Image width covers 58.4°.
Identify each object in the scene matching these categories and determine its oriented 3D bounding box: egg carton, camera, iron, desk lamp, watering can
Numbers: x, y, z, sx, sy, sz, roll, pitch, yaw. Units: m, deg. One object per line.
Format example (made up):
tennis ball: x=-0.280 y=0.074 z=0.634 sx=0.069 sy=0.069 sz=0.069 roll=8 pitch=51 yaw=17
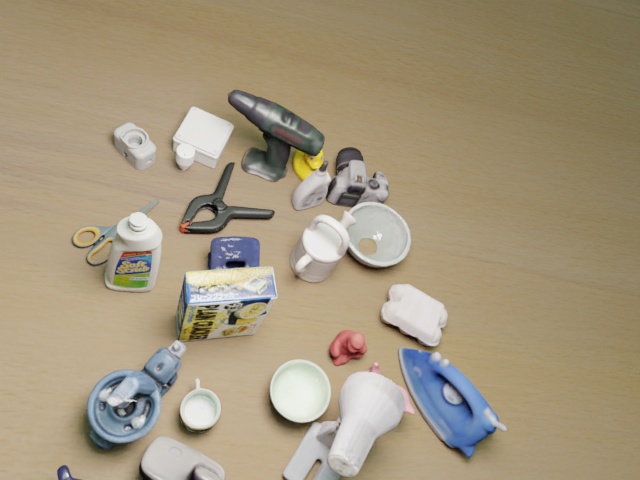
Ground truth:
egg carton: x=0.211 y=0.167 z=1.282 sx=0.150 sy=0.069 sz=0.107 roll=29 pitch=58 yaw=-2
camera: x=0.093 y=-0.159 z=1.395 sx=0.143 sy=0.100 sz=0.137 roll=7 pitch=61 yaw=-16
iron: x=0.271 y=0.311 z=1.185 sx=0.119 sy=0.141 sz=0.258 roll=-33 pitch=77 yaw=-30
desk lamp: x=0.049 y=0.360 z=1.040 sx=0.118 sy=0.213 sz=0.203 roll=35 pitch=58 yaw=1
watering can: x=0.010 y=0.003 z=1.226 sx=0.101 sy=0.194 sz=0.173 roll=24 pitch=58 yaw=-5

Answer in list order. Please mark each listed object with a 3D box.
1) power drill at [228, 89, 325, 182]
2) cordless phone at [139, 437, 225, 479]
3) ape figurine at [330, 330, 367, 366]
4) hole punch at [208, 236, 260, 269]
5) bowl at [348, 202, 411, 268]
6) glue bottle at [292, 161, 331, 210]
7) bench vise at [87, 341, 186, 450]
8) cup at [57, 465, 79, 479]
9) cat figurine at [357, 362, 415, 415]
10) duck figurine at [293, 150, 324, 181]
power drill: x=-0.113 y=-0.228 z=1.296 sx=0.230 sy=0.208 sz=0.075 roll=19 pitch=59 yaw=-9
cordless phone: x=-0.224 y=0.382 z=0.951 sx=0.147 sy=0.185 sz=0.094 roll=27 pitch=58 yaw=-3
ape figurine: x=0.065 y=0.218 z=1.192 sx=0.078 sy=0.092 sz=0.076 roll=18 pitch=59 yaw=-9
hole punch: x=-0.177 y=0.051 z=1.197 sx=0.109 sy=0.091 sz=0.101 roll=0 pitch=63 yaw=-19
bowl: x=0.123 y=-0.001 z=1.337 sx=0.168 sy=0.074 sz=0.167 roll=8 pitch=61 yaw=-15
glue bottle: x=-0.010 y=-0.128 z=1.300 sx=0.078 sy=0.173 sz=0.037 roll=-15 pitch=69 yaw=-25
bench vise: x=-0.315 y=0.243 z=0.972 sx=0.121 sy=0.219 sz=0.207 roll=23 pitch=58 yaw=-6
cup: x=-0.398 y=0.426 z=0.921 sx=0.092 sy=0.095 sz=0.117 roll=-16 pitch=70 yaw=-25
cat figurine: x=0.132 y=0.306 z=1.154 sx=0.067 sy=0.117 sz=0.127 roll=-18 pitch=70 yaw=-26
duck figurine: x=-0.021 y=-0.200 z=1.386 sx=0.078 sy=0.086 sz=0.104 roll=-4 pitch=65 yaw=-21
